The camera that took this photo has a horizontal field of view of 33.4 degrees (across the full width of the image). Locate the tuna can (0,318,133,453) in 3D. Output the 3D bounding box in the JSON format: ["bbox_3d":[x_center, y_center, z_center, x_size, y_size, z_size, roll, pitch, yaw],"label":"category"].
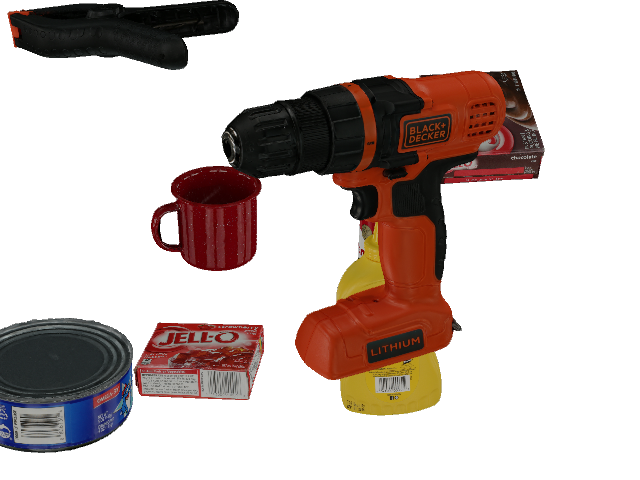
[{"bbox_3d":[-0.142,0.075,0.563,0.086,0.034,0.086,2,23,-1],"label":"tuna can"}]

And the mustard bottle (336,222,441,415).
[{"bbox_3d":[0.063,0.069,0.993,0.096,0.192,0.058,-3,25,0],"label":"mustard bottle"}]

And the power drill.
[{"bbox_3d":[0.026,-0.008,0.658,0.184,0.188,0.057,-12,32,-25],"label":"power drill"}]

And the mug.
[{"bbox_3d":[-0.118,-0.019,1.106,0.117,0.081,0.093,-13,33,-23],"label":"mug"}]

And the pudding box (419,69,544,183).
[{"bbox_3d":[0.136,-0.100,0.928,0.090,0.039,0.113,-3,44,-4],"label":"pudding box"}]

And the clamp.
[{"bbox_3d":[-0.148,-0.160,0.802,0.172,0.039,0.120,11,23,22],"label":"clamp"}]

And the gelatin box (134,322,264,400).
[{"bbox_3d":[-0.093,0.093,0.836,0.089,0.030,0.073,1,23,7],"label":"gelatin box"}]

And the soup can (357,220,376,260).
[{"bbox_3d":[0.076,-0.016,1.179,0.068,0.102,0.068,1,24,-1],"label":"soup can"}]
